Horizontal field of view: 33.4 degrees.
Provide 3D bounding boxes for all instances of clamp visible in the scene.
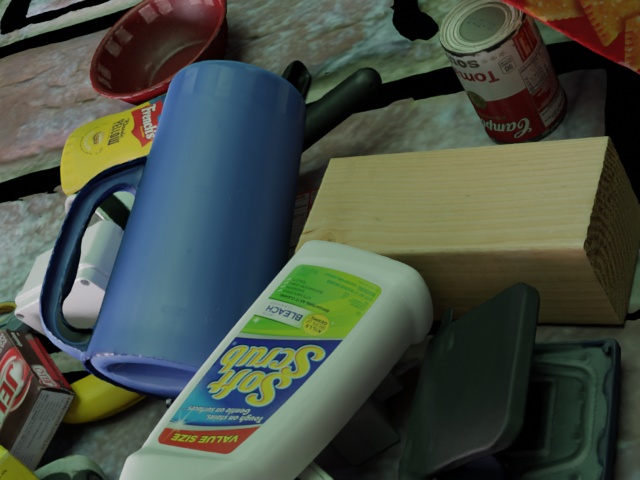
[{"bbox_3d":[-0.048,-0.077,0.919,0.210,0.036,0.165,-48,24,0],"label":"clamp"}]

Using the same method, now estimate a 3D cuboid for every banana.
[{"bbox_3d":[-0.145,0.095,0.847,0.198,0.037,0.070,-31,44,8],"label":"banana"}]

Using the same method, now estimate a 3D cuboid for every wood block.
[{"bbox_3d":[0.101,-0.002,0.727,0.206,0.090,0.090,-2,53,33],"label":"wood block"}]

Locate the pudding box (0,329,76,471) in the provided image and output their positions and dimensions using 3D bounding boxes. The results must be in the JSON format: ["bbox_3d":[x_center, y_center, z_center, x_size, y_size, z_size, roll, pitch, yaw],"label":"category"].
[{"bbox_3d":[-0.247,0.141,0.848,0.090,0.039,0.113,40,106,47],"label":"pudding box"}]

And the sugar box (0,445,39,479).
[{"bbox_3d":[-0.290,0.177,0.795,0.177,0.048,0.093,12,56,50],"label":"sugar box"}]

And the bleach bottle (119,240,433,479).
[{"bbox_3d":[-0.035,0.107,0.637,0.103,0.068,0.250,17,50,30],"label":"bleach bottle"}]

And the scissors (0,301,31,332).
[{"bbox_3d":[-0.247,0.069,0.946,0.202,0.016,0.096,-17,35,20],"label":"scissors"}]

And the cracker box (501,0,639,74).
[{"bbox_3d":[0.179,-0.187,0.741,0.072,0.213,0.164,-54,38,23],"label":"cracker box"}]

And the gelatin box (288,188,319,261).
[{"bbox_3d":[-0.005,0.001,0.840,0.073,0.030,0.089,-15,47,25],"label":"gelatin box"}]

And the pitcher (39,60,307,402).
[{"bbox_3d":[-0.091,-0.007,0.780,0.145,0.149,0.243,-6,64,36],"label":"pitcher"}]

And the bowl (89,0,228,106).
[{"bbox_3d":[-0.151,-0.187,1.078,0.162,0.055,0.162,-19,46,20],"label":"bowl"}]

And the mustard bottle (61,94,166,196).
[{"bbox_3d":[-0.148,-0.095,0.996,0.192,0.058,0.096,-17,42,21],"label":"mustard bottle"}]

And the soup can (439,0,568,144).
[{"bbox_3d":[0.138,-0.129,0.800,0.069,0.102,0.068,-18,46,20],"label":"soup can"}]
